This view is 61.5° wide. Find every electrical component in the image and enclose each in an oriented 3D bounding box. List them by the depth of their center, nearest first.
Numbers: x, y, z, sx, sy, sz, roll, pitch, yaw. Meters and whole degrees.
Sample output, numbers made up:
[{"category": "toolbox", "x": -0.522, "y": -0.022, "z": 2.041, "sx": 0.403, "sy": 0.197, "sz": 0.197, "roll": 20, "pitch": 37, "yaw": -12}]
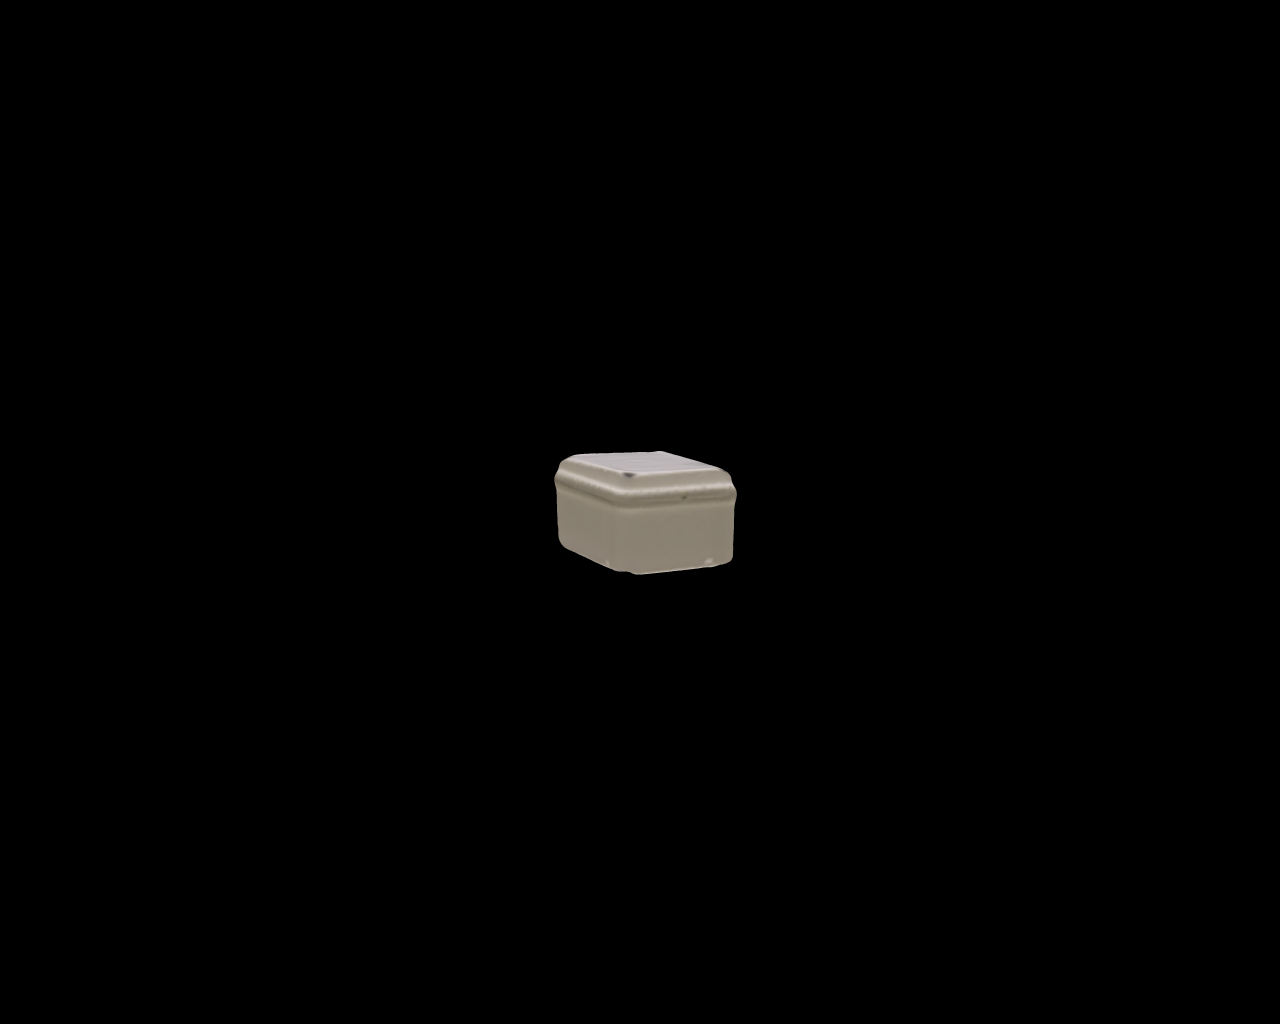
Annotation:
[{"category": "electrical component", "x": 0.001, "y": -0.003, "z": 0.650, "sx": 0.078, "sy": 0.057, "sz": 0.113, "roll": -4, "pitch": 10, "yaw": -23}]
